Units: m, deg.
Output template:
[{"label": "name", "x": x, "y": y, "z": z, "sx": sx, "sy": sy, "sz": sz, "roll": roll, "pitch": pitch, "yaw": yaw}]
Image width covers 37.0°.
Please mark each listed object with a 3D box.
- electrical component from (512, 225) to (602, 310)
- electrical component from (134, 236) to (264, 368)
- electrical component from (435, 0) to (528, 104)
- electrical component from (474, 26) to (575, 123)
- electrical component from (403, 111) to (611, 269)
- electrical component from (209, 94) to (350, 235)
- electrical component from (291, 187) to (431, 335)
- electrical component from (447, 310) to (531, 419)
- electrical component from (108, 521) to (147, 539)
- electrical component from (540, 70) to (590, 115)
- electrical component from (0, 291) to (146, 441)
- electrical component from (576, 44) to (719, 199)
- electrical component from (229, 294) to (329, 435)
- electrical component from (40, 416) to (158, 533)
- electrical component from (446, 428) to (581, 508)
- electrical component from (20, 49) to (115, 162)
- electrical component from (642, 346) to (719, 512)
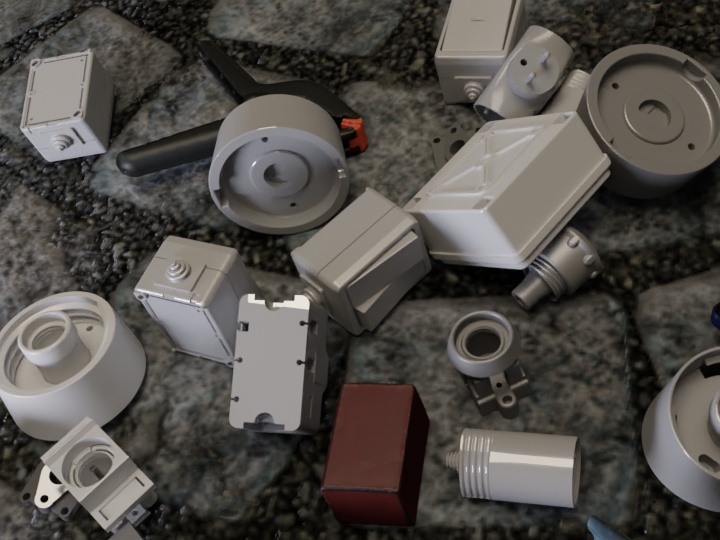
[{"label": "electrical component", "x": 0.134, "y": 0.001, "z": 0.752, "sx": 0.062, "sy": 0.048, "sz": 0.048, "roll": -42, "pitch": 53, "yaw": -8}, {"label": "electrical component", "x": -0.114, "y": 0.016, "z": 0.780, "sx": 0.062, "sy": 0.096, "sz": 0.061, "roll": 11, "pitch": 57, "yaw": 24}, {"label": "electrical component", "x": 0.101, "y": -0.182, "z": 0.892, "sx": 0.062, "sy": 0.061, "sz": 0.096, "roll": 4, "pitch": 55, "yaw": 20}, {"label": "electrical component", "x": 0.129, "y": -0.147, "z": 0.821, "sx": 0.044, "sy": 0.079, "sz": 0.077, "roll": 36, "pitch": 85, "yaw": -1}, {"label": "electrical component", "x": 0.103, "y": -0.057, "z": 0.769, "sx": 0.108, "sy": 0.056, "sz": 0.109, "roll": -46, "pitch": 22, "yaw": -19}, {"label": "electrical component", "x": -0.063, "y": -0.087, "z": 0.842, "sx": 0.108, "sy": 0.108, "sz": 0.060, "roll": -12, "pitch": 45, "yaw": 8}, {"label": "electrical component", "x": 0.000, "y": 0.000, "z": 0.781, "sx": 0.096, "sy": 0.061, "sz": 0.061, "roll": -41, "pitch": 53, "yaw": -16}, {"label": "electrical component", "x": 0.084, "y": 0.059, "z": 0.714, "sx": 0.048, "sy": 0.055, "sz": 0.066, "roll": -24, "pitch": 50, "yaw": -3}, {"label": "electrical component", "x": -0.104, "y": 0.203, "z": 0.661, "sx": 0.074, "sy": 0.052, "sz": 0.138, "roll": -40, "pitch": 52, "yaw": -15}, {"label": "electrical component", "x": 0.165, "y": -0.120, "z": 0.836, "sx": 0.043, "sy": 0.043, "sz": 0.081, "roll": 21, "pitch": 62, "yaw": 29}, {"label": "electrical component", "x": -0.220, "y": 0.064, "z": 0.791, "sx": 0.108, "sy": 0.060, "sz": 0.108, "roll": -10, "pitch": 45, "yaw": 10}, {"label": "electrical component", "x": 0.209, "y": -0.104, "z": 0.790, "sx": 0.108, "sy": 0.060, "sz": 0.108, "roll": 3, "pitch": 67, "yaw": -8}, {"label": "electrical component", "x": -0.053, "y": 0.066, "z": 0.738, "sx": 0.050, "sy": 0.056, "sz": 0.089, "roll": 1, "pitch": 78, "yaw": 14}, {"label": "electrical component", "x": -0.171, "y": 0.142, "z": 0.721, "sx": 0.042, "sy": 0.063, "sz": 0.081, "roll": -42, "pitch": 53, "yaw": -18}, {"label": "electrical component", "x": 0.094, "y": 0.122, "z": 0.670, "sx": 0.081, "sy": 0.043, "sz": 0.043, "roll": 2, "pitch": 54, "yaw": 18}, {"label": "electrical component", "x": -0.262, "y": -0.141, "z": 0.974, "sx": 0.062, "sy": 0.061, "sz": 0.096, "roll": -8, "pitch": 59, "yaw": 11}, {"label": "electrical component", "x": 0.226, "y": 0.096, "z": 0.653, "sx": 0.099, "sy": 0.064, "sz": 0.099, "roll": -1, "pitch": 61, "yaw": 3}]
